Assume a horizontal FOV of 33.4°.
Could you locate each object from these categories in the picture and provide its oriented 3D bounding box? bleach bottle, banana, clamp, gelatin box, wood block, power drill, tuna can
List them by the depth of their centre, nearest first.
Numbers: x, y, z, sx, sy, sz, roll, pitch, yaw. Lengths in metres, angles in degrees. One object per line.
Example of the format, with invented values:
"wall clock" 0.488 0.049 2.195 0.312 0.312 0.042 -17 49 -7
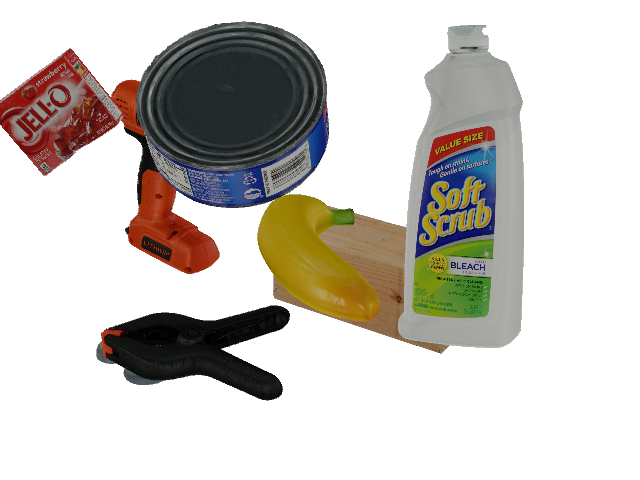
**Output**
"tuna can" -0.039 -0.057 0.487 0.086 0.086 0.034 0 -33 5
"banana" -0.005 0.003 0.675 0.069 0.037 0.198 -1 19 -2
"bleach bottle" 0.111 -0.044 0.853 0.103 0.251 0.068 4 15 25
"gelatin box" -0.226 -0.109 0.914 0.089 0.073 0.030 -31 20 18
"clamp" -0.107 0.090 0.962 0.171 0.039 0.120 9 27 7
"power drill" -0.143 -0.062 1.117 0.185 0.188 0.057 26 36 31
"wood block" 0.058 0.037 1.144 0.206 0.091 0.090 17 29 28

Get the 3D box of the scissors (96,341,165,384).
"scissors" -0.140 0.119 1.160 0.201 0.016 0.096 -4 28 -23
